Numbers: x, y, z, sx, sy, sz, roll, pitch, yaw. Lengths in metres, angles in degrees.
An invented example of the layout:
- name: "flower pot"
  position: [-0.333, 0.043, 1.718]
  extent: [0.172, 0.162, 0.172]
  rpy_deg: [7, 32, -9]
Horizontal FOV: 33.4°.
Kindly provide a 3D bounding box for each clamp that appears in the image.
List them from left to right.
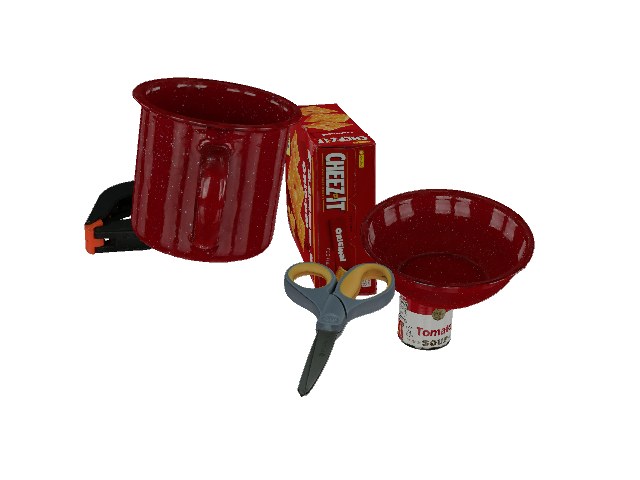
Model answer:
- name: "clamp"
  position: [-0.146, -0.041, 0.968]
  extent: [0.171, 0.039, 0.120]
  rpy_deg: [-21, 41, -32]

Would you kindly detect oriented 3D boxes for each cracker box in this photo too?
- name: "cracker box"
  position: [0.008, -0.051, 1.174]
  extent: [0.072, 0.164, 0.214]
  rpy_deg: [-4, 19, -8]

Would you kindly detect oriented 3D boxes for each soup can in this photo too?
- name: "soup can"
  position: [0.131, 0.076, 1.319]
  extent: [0.068, 0.102, 0.068]
  rpy_deg: [1, 24, -1]

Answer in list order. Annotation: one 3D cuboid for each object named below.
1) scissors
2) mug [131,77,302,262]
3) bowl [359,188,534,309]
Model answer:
- name: "scissors"
  position: [-0.008, 0.056, 0.787]
  extent: [0.096, 0.016, 0.201]
  rpy_deg: [12, 25, 23]
- name: "mug"
  position: [-0.060, -0.035, 0.585]
  extent: [0.093, 0.081, 0.117]
  rpy_deg: [5, 22, -11]
- name: "bowl"
  position: [0.116, 0.015, 1.003]
  extent: [0.162, 0.055, 0.162]
  rpy_deg: [0, 35, -1]
